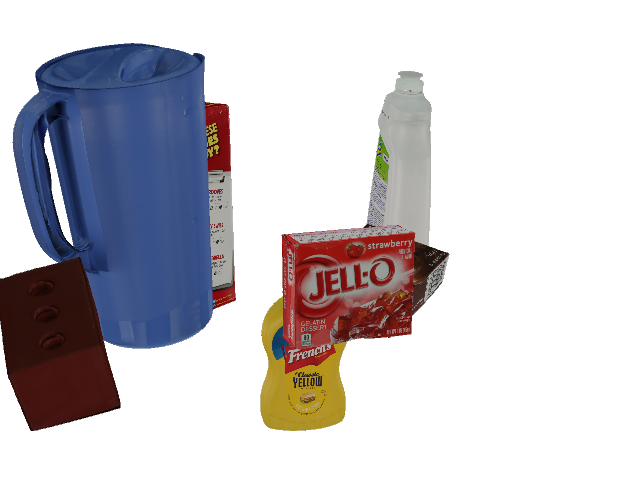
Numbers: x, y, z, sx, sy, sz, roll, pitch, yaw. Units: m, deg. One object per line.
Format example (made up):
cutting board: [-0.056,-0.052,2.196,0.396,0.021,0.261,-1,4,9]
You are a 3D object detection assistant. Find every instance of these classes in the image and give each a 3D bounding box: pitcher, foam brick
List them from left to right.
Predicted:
foam brick: [-0.150,0.058,0.605,0.053,0.051,0.078,-16,43,-12]
pitcher: [-0.160,-0.033,0.885,0.149,0.243,0.145,-6,25,-6]

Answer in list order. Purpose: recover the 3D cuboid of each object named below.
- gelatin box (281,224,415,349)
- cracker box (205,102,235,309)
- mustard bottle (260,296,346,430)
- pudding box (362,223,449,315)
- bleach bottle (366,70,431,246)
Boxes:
gelatin box: [0.019,0.030,0.719,0.089,0.073,0.030,-5,15,-21]
cracker box: [-0.166,-0.023,1.073,0.072,0.214,0.163,10,20,37]
mustard bottle: [-0.018,0.117,1.196,0.096,0.192,0.058,-2,19,-11]
pudding box: [0.053,0.035,0.980,0.090,0.039,0.113,22,34,24]
bleach bottle: [0.094,-0.066,1.223,0.068,0.251,0.103,-3,23,-16]
